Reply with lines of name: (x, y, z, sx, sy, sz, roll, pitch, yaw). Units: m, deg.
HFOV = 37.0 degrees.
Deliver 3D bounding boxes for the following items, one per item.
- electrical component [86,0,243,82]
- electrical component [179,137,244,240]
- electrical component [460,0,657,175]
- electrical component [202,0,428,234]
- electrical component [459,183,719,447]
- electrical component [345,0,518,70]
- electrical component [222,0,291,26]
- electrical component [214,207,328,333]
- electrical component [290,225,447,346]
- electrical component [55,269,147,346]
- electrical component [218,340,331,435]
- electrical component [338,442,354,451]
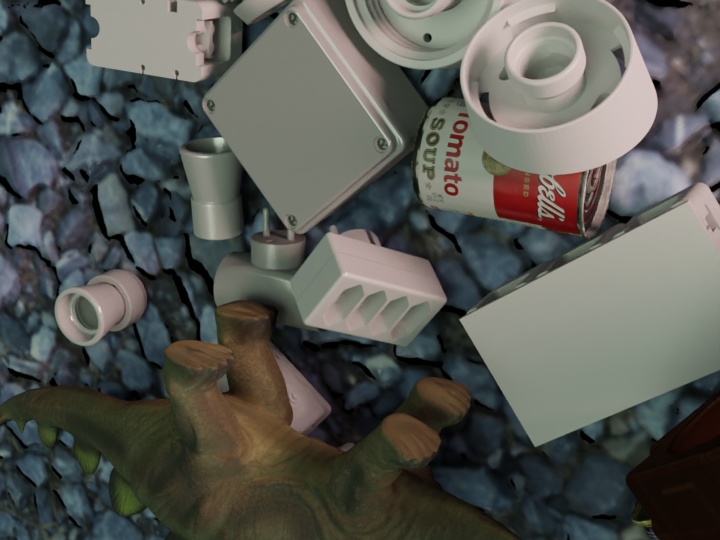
electrical component: (-0.125, -0.156, 0.702, 0.089, 0.056, 0.050, 13, 112, 23)
electrical component: (-0.098, -0.053, 0.731, 0.044, 0.044, 0.065, 9, 115, 24)
electrical component: (0.104, -0.097, 0.570, 0.099, 0.064, 0.099, -10, 59, 18)
electrical component: (-0.026, -0.096, 0.665, 0.109, 0.056, 0.108, -37, 88, 39)
electrical component: (0.149, 0.026, 0.617, 0.150, 0.062, 0.089, -30, 91, 31)
electrical component: (0.042, -0.165, 0.610, 0.108, 0.060, 0.108, 9, 110, 25)
electrical component: (-0.066, -0.186, 0.664, 0.055, 0.066, 0.048, 58, 156, -9)
electrical component: (-0.055, -0.003, 0.723, 0.077, 0.043, 0.079, 10, 109, 24)
electrical component: (0.000, 0.000, 0.684, 0.047, 0.083, 0.075, -51, 42, 30)
electrical component: (-0.190, 0.027, 0.794, 0.045, 0.055, 0.045, 9, 110, 25)
electrical component: (-0.084, 0.101, 0.768, 0.099, 0.048, 0.099, 47, 121, 6)
electrical component: (-0.014, 0.177, 0.750, 0.062, 0.061, 0.096, -29, 92, 31)
